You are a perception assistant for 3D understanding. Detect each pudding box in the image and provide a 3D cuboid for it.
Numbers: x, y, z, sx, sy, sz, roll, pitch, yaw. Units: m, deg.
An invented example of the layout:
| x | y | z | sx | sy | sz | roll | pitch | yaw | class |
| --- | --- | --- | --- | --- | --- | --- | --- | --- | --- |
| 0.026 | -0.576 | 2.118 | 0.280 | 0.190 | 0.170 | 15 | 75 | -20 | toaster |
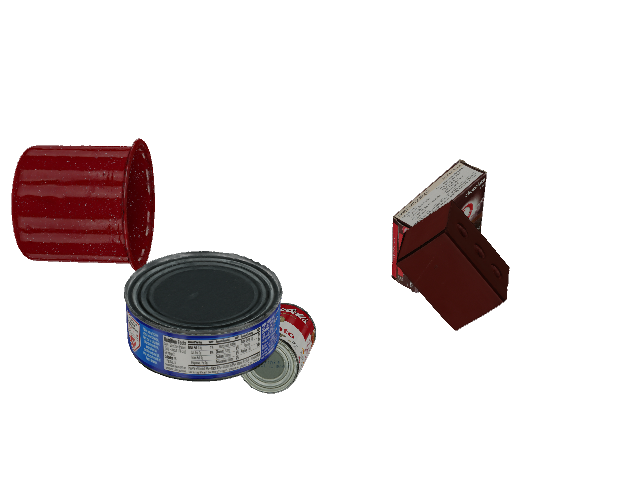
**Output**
| x | y | z | sx | sy | sz | roll | pitch | yaw | class |
| --- | --- | --- | --- | --- | --- | --- | --- | --- | --- |
| 0.119 | -0.015 | 1.073 | 0.039 | 0.090 | 0.113 | 31 | 55 | 27 | pudding box |

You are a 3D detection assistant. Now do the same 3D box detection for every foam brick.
| x | y | z | sx | sy | sz | roll | pitch | yaw | class |
| --- | --- | --- | --- | --- | --- | --- | --- | --- | --- |
| 0.104 | 0.020 | 0.835 | 0.051 | 0.078 | 0.053 | -34 | 17 | 27 | foam brick |

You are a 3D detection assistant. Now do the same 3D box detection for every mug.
| x | y | z | sx | sy | sz | roll | pitch | yaw | class |
| --- | --- | --- | --- | --- | --- | --- | --- | --- | --- |
| -0.165 | -0.027 | 0.761 | 0.081 | 0.093 | 0.117 | 1 | 5 | 3 | mug |

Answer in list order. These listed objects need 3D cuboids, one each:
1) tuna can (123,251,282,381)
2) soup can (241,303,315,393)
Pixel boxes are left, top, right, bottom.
| x | y | z | sx | sy | sz | roll | pitch | yaw | class |
| --- | --- | --- | --- | --- | --- | --- | --- | --- | --- |
| -0.064 | 0.041 | 0.587 | 0.086 | 0.034 | 0.086 | 2 | 28 | -1 | tuna can |
| -0.047 | 0.117 | 1.163 | 0.068 | 0.068 | 0.102 | 0 | 16 | 11 | soup can |
